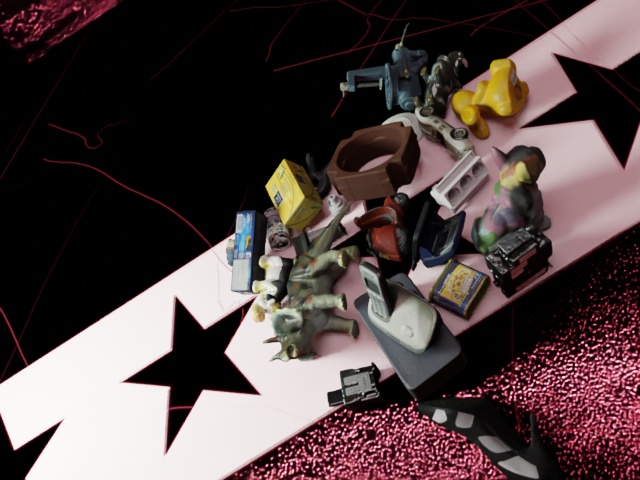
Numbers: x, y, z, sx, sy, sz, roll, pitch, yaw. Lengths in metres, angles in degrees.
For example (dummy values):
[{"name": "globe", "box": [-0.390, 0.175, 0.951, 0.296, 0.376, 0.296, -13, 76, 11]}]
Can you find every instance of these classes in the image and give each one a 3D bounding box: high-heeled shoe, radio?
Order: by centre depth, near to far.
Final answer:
[{"name": "high-heeled shoe", "box": [0.281, 0.354, 0.918, 0.249, 0.086, 0.145, -6, 87, 44]}, {"name": "radio", "box": [0.177, 0.183, 1.064, 0.131, 0.073, 0.230, -34, 52, 1]}]

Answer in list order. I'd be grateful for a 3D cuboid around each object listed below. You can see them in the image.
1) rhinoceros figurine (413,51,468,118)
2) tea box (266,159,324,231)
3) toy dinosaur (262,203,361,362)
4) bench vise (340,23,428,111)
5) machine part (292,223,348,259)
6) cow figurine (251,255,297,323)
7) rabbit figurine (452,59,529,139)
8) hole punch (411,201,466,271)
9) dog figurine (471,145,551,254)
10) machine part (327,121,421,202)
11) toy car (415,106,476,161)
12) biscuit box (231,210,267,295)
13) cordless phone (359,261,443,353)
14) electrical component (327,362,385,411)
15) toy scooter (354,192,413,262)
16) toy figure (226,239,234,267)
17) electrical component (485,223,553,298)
[{"name": "rhinoceros figurine", "box": [0.313, -0.397, 1.366, 0.073, 0.112, 0.190, 6, 72, 62]}, {"name": "tea box", "box": [-0.066, -0.114, 1.356, 0.098, 0.068, 0.170, -54, 41, 22]}, {"name": "toy dinosaur", "box": [-0.015, 0.104, 1.185, 0.192, 0.131, 0.405, -9, 50, 20]}, {"name": "bench vise", "box": [0.173, -0.441, 1.442, 0.241, 0.128, 0.223, -5, 73, 2]}, {"name": "machine part", "box": [-0.003, -0.004, 1.299, 0.139, 0.039, 0.084, -23, 45, 12]}, {"name": "cow figurine", "box": [-0.103, 0.115, 1.252, 0.098, 0.068, 0.167, 0, 59, 19]}, {"name": "rabbit figurine", "box": [0.396, -0.326, 1.291, 0.173, 0.121, 0.162, 1, 67, 43]}, {"name": "hole punch", "box": [0.248, -0.006, 1.131, 0.092, 0.115, 0.142, 13, 62, 13]}, {"name": "dog figurine", "box": [0.367, -0.081, 1.053, 0.191, 0.219, 0.109, -41, 47, -4]}, {"name": "machine part", "box": [0.133, -0.188, 1.299, 0.201, 0.087, 0.201, -7, 41, 29]}, {"name": "toy car", "box": [0.298, -0.255, 1.295, 0.056, 0.073, 0.202, -40, 52, -3]}, {"name": "biscuit box", "box": [-0.171, 0.030, 1.309, 0.059, 0.062, 0.202, -5, 73, 25]}, {"name": "cordless phone", "box": [0.142, 0.109, 0.963, 0.147, 0.184, 0.089, 32, 72, 37]}, {"name": "electrical component", "box": [0.064, 0.293, 1.060, 0.119, 0.047, 0.075, -15, 52, 14]}, {"name": "toy scooter", "box": [0.141, -0.024, 1.218, 0.135, 0.075, 0.184, -12, 51, 18]}, {"name": "toy figure", "box": [-0.202, -0.005, 1.387, 0.058, 0.064, 0.154, 33, 70, -9]}, {"name": "electrical component", "box": [0.380, 0.035, 1.022, 0.115, 0.134, 0.058, -35, 50, -1]}]
